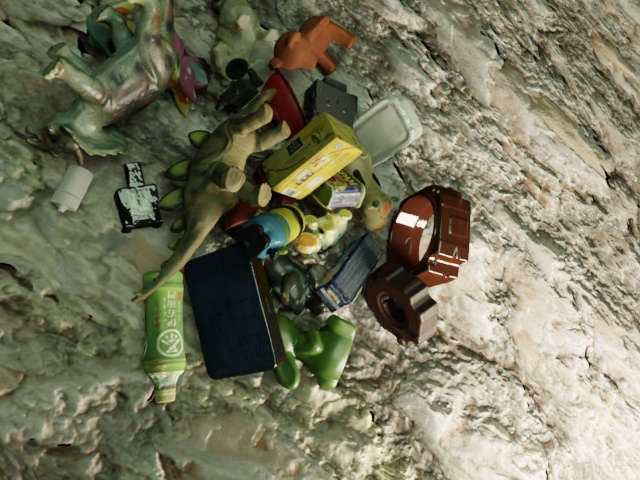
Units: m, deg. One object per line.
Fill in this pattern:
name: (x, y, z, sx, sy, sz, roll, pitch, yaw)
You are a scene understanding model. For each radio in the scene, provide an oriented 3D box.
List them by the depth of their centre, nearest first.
radio: (-0.154, 0.129, 0.968, 0.131, 0.073, 0.229, -16, 82, 8)

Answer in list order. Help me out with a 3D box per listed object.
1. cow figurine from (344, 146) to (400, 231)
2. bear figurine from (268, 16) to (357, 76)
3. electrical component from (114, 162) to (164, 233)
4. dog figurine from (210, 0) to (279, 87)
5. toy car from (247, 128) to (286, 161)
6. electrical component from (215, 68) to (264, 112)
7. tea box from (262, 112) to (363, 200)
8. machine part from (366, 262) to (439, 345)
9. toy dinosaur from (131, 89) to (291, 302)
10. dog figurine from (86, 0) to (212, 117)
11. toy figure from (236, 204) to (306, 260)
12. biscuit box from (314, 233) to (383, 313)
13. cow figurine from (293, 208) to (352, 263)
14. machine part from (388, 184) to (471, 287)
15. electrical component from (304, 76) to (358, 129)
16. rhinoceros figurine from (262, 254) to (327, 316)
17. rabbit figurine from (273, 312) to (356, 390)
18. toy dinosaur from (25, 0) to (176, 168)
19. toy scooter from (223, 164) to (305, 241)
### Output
cow figurine: (0.100, -0.113, 1.164, 0.085, 0.127, 0.195, -15, 81, -27)
bear figurine: (-0.018, -0.409, 1.161, 0.132, 0.120, 0.196, 37, 39, -10)
electrical component: (-0.334, -0.077, 0.975, 0.075, 0.048, 0.119, -15, 84, -30)
dog figurine: (-0.193, -0.437, 1.133, 0.121, 0.172, 0.191, 24, 25, -50)
toy car: (-0.093, -0.183, 1.112, 0.201, 0.073, 0.056, 14, 71, -24)
electrical component: (-0.165, -0.302, 1.092, 0.045, 0.102, 0.078, 56, 23, 8)
tea box: (-0.016, -0.157, 1.032, 0.098, 0.169, 0.068, 16, 45, -55)
machine part: (0.165, 0.133, 1.106, 0.056, 0.179, 0.179, -30, 92, -27)
toy dinosaur: (-0.184, -0.099, 0.944, 0.105, 0.199, 0.471, 48, 53, -41)
dog figurine: (-0.315, -0.339, 1.023, 0.191, 0.108, 0.219, -29, 94, -31)
toy figure: (-0.082, -0.015, 0.951, 0.089, 0.180, 0.082, -5, 98, 13)
biscuit box: (0.063, 0.063, 1.095, 0.062, 0.059, 0.203, 51, 37, -7)
cow figurine: (-0.004, -0.004, 1.091, 0.068, 0.098, 0.167, 30, 41, 17)
machine part: (0.229, -0.005, 1.159, 0.087, 0.201, 0.201, 14, 71, -20)
electrical component: (0.024, -0.297, 1.208, 0.115, 0.058, 0.134, 15, 67, -29)
rhinoceros figurine: (-0.063, 0.080, 1.066, 0.190, 0.073, 0.112, 48, 50, -7)
rabbit figurine: (-0.037, 0.209, 1.036, 0.170, 0.121, 0.159, 21, 74, -2)
toy dinosaur: (-0.329, -0.288, 0.919, 0.405, 0.131, 0.192, -45, 135, -11)
toy scooter: (-0.124, -0.082, 1.070, 0.184, 0.075, 0.135, -22, 88, -33)
